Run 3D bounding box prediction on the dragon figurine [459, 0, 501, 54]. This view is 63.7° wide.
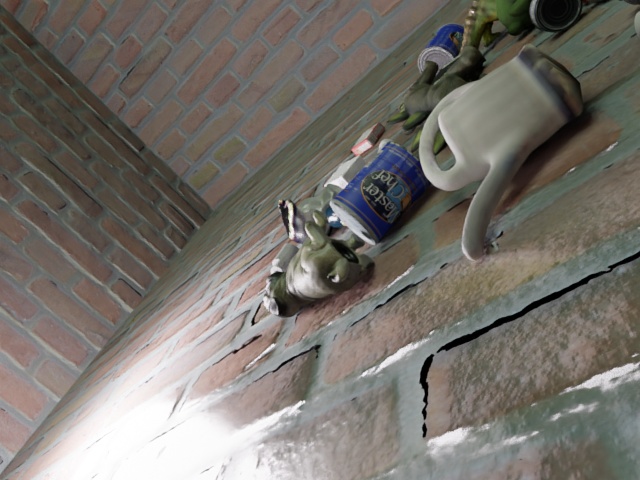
[{"bbox_3d":[0.395,-0.602,1.239,0.411,0.240,0.123,-43,18,-4],"label":"dragon figurine"}]

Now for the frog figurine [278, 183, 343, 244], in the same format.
[{"bbox_3d":[0.003,-0.056,1.103,0.160,0.124,0.136,-10,-12,-15],"label":"frog figurine"}]

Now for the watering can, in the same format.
[{"bbox_3d":[0.234,-0.132,0.669,0.222,0.103,0.356,-36,30,25],"label":"watering can"}]
